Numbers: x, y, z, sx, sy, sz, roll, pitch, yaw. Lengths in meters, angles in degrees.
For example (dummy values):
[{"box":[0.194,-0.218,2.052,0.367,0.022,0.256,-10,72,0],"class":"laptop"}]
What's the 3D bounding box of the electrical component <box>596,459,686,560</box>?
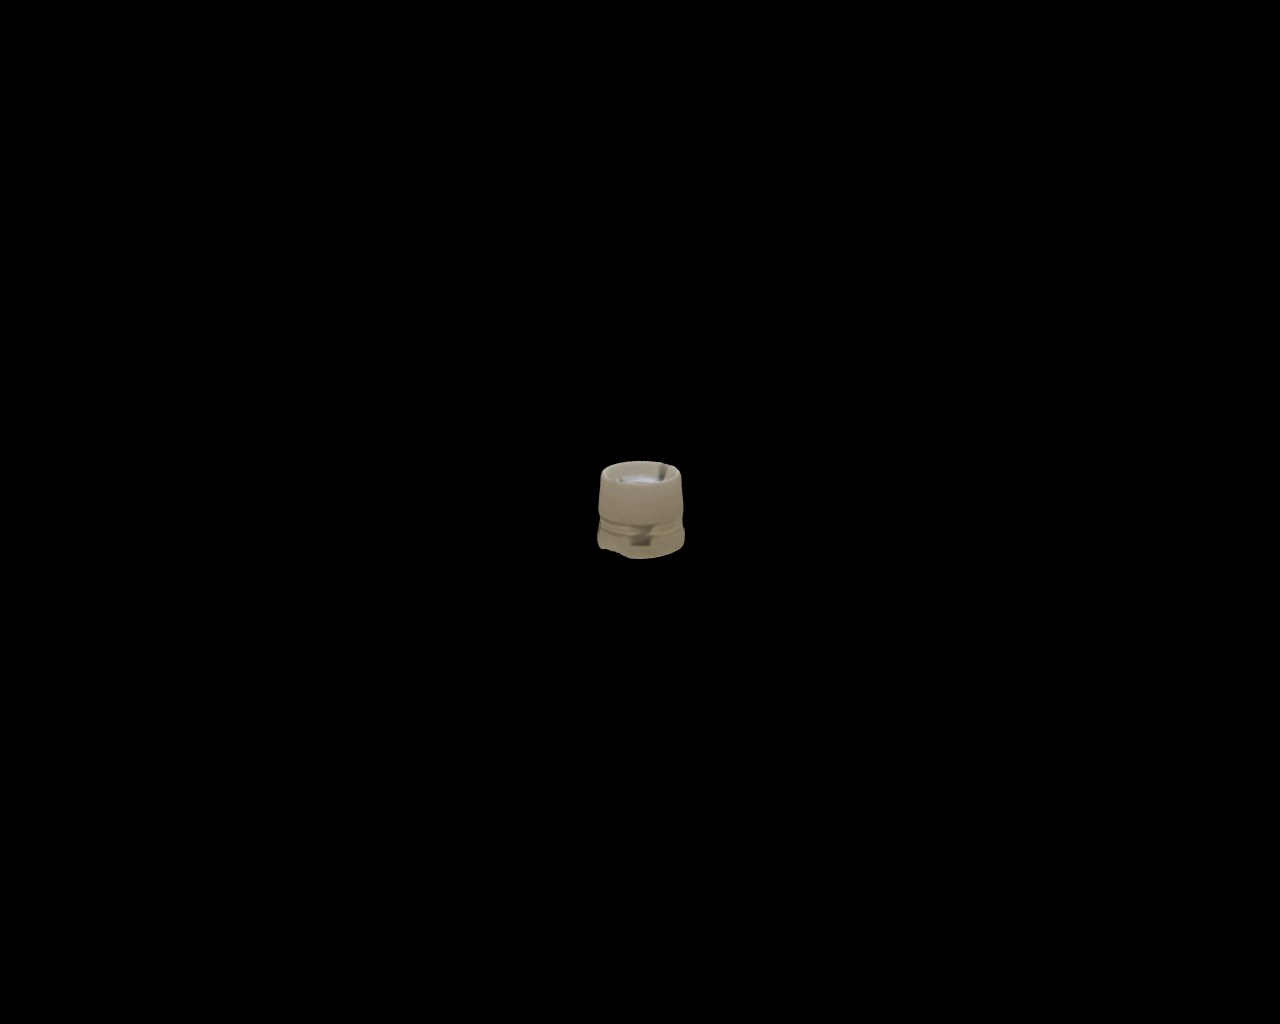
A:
[{"box":[0.001,-0.003,0.650,0.055,0.047,0.055,0,19,0],"class":"electrical component"}]
